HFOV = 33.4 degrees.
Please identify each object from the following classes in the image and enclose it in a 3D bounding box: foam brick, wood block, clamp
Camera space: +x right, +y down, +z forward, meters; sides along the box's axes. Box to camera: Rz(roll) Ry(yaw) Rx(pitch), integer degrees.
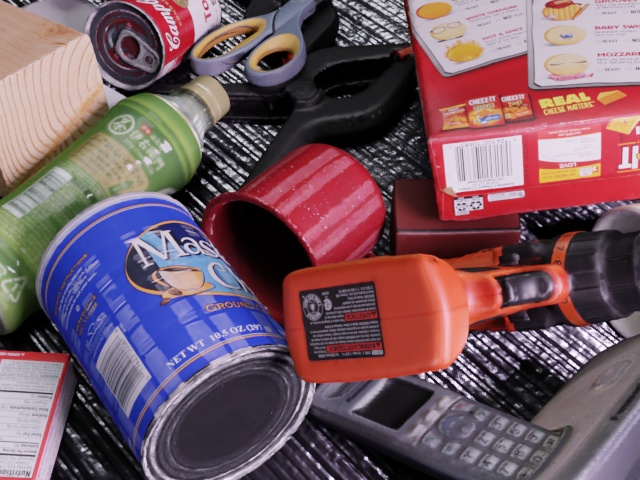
[{"bbox_3d":[0.084,-0.004,0.679,0.078,0.053,0.051,-1,44,-1],"label":"foam brick"},{"bbox_3d":[-0.249,-0.113,0.754,0.206,0.090,0.090,26,49,36],"label":"wood block"},{"bbox_3d":[-0.017,-0.200,0.894,0.120,0.039,0.171,-15,51,-4],"label":"clamp"},{"bbox_3d":[-0.011,-0.089,0.781,0.209,0.036,0.165,-19,48,-12],"label":"clamp"}]

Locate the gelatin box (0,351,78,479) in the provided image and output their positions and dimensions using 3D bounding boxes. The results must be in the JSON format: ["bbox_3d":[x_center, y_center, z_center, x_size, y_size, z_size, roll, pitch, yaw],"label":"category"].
[{"bbox_3d":[-0.181,0.104,0.592,0.073,0.030,0.089,2,47,3],"label":"gelatin box"}]

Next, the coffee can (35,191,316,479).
[{"bbox_3d":[-0.082,0.053,0.589,0.102,0.103,0.140,-25,49,-22],"label":"coffee can"}]

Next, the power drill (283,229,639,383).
[{"bbox_3d":[0.089,0.029,0.546,0.185,0.057,0.187,-13,-6,43],"label":"power drill"}]

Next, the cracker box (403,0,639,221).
[{"bbox_3d":[0.145,-0.107,0.692,0.164,0.072,0.213,-7,38,5],"label":"cracker box"}]

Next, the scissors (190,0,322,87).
[{"bbox_3d":[-0.008,-0.172,0.829,0.201,0.016,0.096,-32,47,-23],"label":"scissors"}]

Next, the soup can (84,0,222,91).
[{"bbox_3d":[-0.126,-0.164,0.824,0.068,0.068,0.102,15,31,16],"label":"soup can"}]

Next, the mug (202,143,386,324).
[{"bbox_3d":[-0.004,0.001,0.661,0.117,0.093,0.081,46,51,4],"label":"mug"}]
